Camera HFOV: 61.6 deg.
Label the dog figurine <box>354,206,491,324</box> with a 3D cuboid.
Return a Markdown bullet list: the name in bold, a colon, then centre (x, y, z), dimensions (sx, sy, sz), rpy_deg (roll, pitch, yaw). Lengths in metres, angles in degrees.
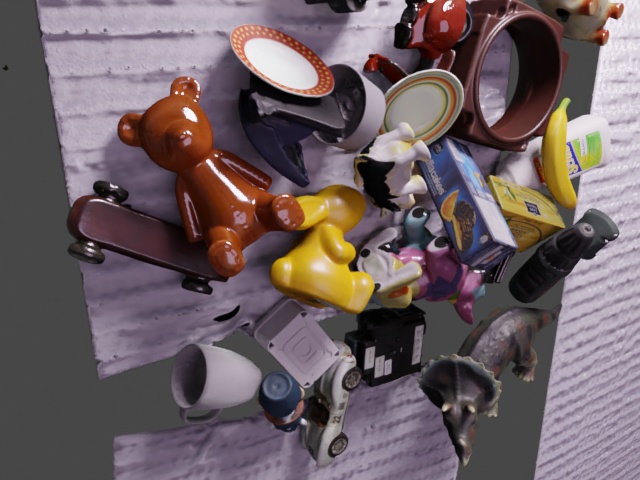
- **dog figurine**: centre (0.170, 0.068, 0.844), dimensions (0.191, 0.109, 0.219), rpy_deg (-36, 133, 2)

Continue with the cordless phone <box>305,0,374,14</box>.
- **cordless phone**: centre (0.046, -0.325, 0.584), dimensions (0.089, 0.184, 0.146), rpy_deg (-23, 118, -18)

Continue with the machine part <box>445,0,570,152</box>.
- **machine part**: centre (0.272, -0.242, 0.810), dimensions (0.201, 0.087, 0.200), rpy_deg (8, 103, -32)

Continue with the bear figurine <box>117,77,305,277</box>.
- **bear figurine**: centre (-0.123, -0.075, 0.588), dimensions (0.120, 0.132, 0.195), rpy_deg (-35, 111, -11)

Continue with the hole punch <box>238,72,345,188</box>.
- **hole punch**: centre (-0.045, -0.134, 0.635), dimensions (0.116, 0.142, 0.092), rpy_deg (18, 124, -20)

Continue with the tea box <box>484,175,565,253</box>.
- **tea box**: centre (0.308, -0.038, 0.887), dimensions (0.169, 0.068, 0.098), rpy_deg (9, 146, -33)

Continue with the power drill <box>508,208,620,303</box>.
- **power drill**: centre (0.451, 0.018, 0.962), dimensions (0.207, 0.086, 0.232), rpy_deg (-32, 159, -36)

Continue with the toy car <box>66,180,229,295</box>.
- **toy car**: centre (-0.194, 0.003, 0.633), dimensions (0.202, 0.053, 0.089), rpy_deg (22, 74, -36)

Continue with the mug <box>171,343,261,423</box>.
- **mug**: centre (-0.136, 0.196, 0.721), dimensions (0.107, 0.081, 0.109), rpy_deg (16, 94, -43)

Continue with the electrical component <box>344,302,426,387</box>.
- **electrical component**: centre (0.103, 0.168, 0.868), dimensions (0.134, 0.058, 0.114), rpy_deg (-6, 108, -29)

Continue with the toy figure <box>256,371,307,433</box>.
- **toy figure**: centre (-0.052, 0.238, 0.783), dimensions (0.154, 0.064, 0.058), rpy_deg (85, 22, -55)

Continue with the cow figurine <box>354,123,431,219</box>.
- **cow figurine**: centre (0.094, -0.080, 0.743), dimensions (0.098, 0.068, 0.167), rpy_deg (-26, 153, -7)

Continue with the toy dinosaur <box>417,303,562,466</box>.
- **toy dinosaur**: centre (0.311, 0.193, 0.943), dimensions (0.405, 0.131, 0.192), rpy_deg (-44, 146, -22)

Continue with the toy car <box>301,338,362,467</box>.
- **toy car**: centre (0.014, 0.251, 0.833), dimensions (0.056, 0.074, 0.201), rpy_deg (1, 106, -32)

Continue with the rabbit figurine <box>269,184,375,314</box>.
- **rabbit figurine**: centre (-0.002, -0.002, 0.731), dimensions (0.162, 0.122, 0.173), rpy_deg (30, 76, -26)

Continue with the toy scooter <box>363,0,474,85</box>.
- **toy scooter**: centre (0.127, -0.257, 0.726), dimensions (0.135, 0.075, 0.183), rpy_deg (8, 107, -32)

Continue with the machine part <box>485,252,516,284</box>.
- **machine part**: centre (0.288, 0.035, 0.946), dimensions (0.139, 0.039, 0.084), rpy_deg (19, 104, -36)

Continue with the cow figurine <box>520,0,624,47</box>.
- **cow figurine**: centre (0.368, -0.372, 0.815), dimensions (0.195, 0.127, 0.085), rpy_deg (13, 101, -48)

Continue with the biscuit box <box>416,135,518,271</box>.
- **biscuit box**: centre (0.205, -0.058, 0.769), dimensions (0.059, 0.203, 0.063), rpy_deg (15, 136, -36)
